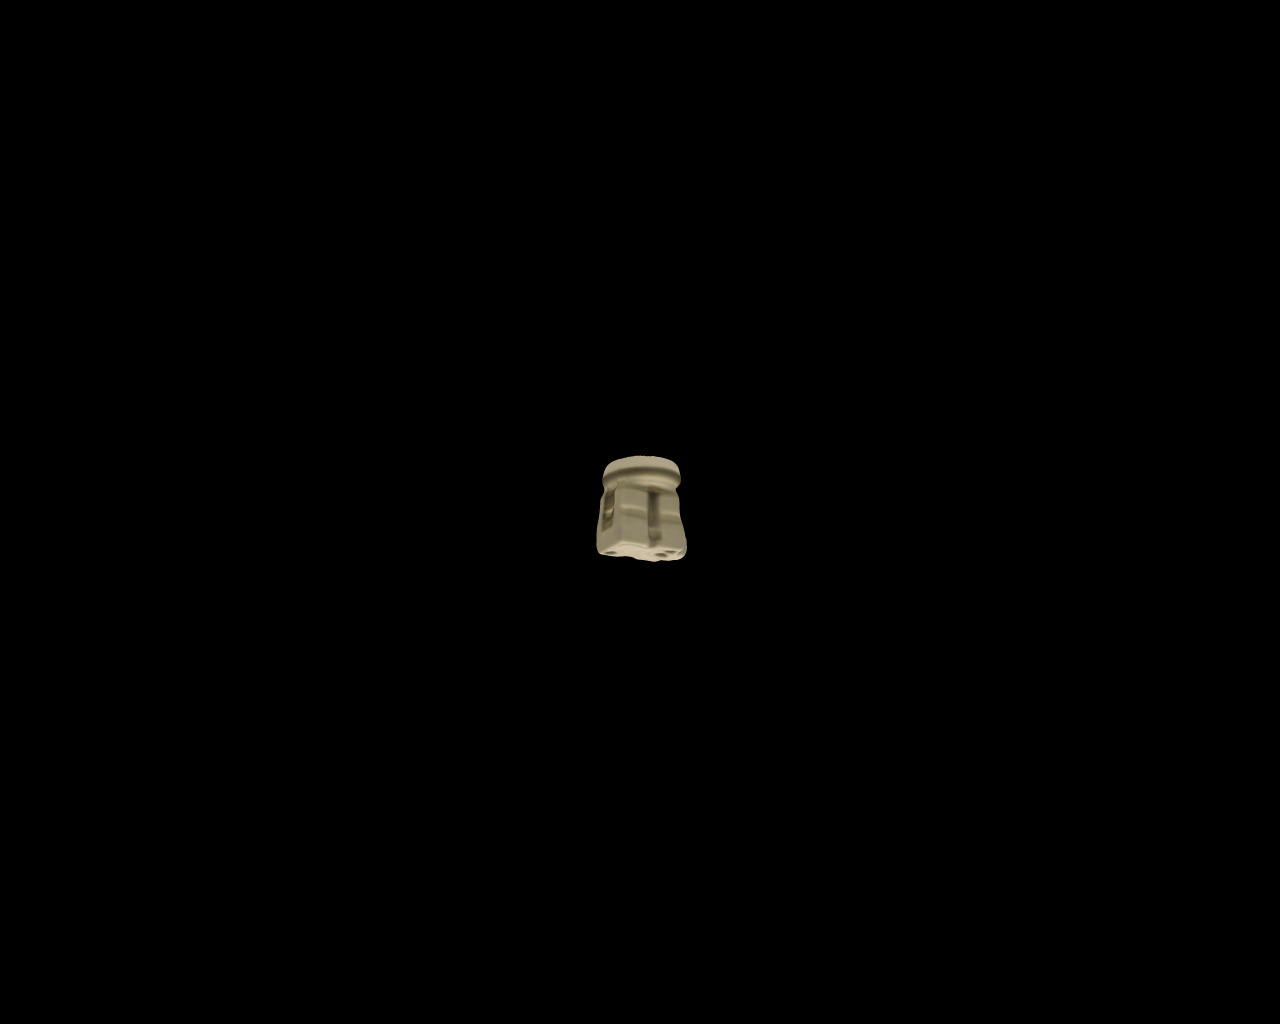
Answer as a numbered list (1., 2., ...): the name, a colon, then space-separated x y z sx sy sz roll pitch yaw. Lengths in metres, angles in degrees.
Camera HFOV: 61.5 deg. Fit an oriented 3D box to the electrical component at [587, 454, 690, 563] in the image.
1. electrical component: 0.001 -0.003 0.650 0.066 0.055 0.048 9 -19 -29
